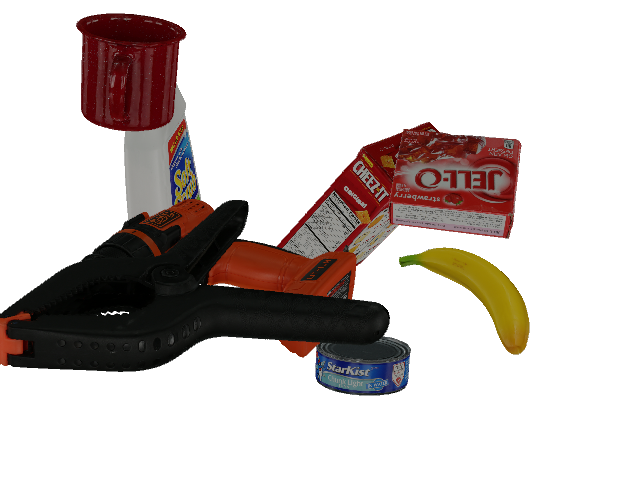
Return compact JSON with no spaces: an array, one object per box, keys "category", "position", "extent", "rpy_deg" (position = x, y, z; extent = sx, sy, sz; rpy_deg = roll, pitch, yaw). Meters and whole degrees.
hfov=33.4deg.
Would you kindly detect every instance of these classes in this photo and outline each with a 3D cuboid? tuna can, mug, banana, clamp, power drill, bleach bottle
[{"category":"tuna can","position":[0.038,0.111,0.962],"extent":[0.086,0.034,0.086],"rpy_deg":[3,11,-1]},{"category":"mug","position":[-0.166,-0.141,0.919],"extent":[0.093,0.081,0.117],"rpy_deg":[5,26,-6]},{"category":"banana","position":[0.166,0.054,1.120],"extent":[0.069,0.037,0.198],"rpy_deg":[-37,40,-13]},{"category":"clamp","position":[-0.088,0.028,0.618],"extent":[0.209,0.036,0.165],"rpy_deg":[-10,30,-28]},{"category":"power drill","position":[-0.080,0.029,0.822],"extent":[0.188,0.057,0.184],"rpy_deg":[17,28,20]},{"category":"bleach bottle","position":[-0.171,-0.070,1.127],"extent":[0.068,0.251,0.102],"rpy_deg":[5,27,20]}]

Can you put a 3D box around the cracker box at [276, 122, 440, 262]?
[{"category":"cracker box","position":[0.047,-0.035,1.257],"extent":[0.214,0.072,0.163],"rpy_deg":[-48,-12,35]}]

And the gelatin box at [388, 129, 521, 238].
[{"category":"gelatin box","position":[0.098,-0.043,0.777],"extent":[0.089,0.073,0.030],"rpy_deg":[7,-37,9]}]
